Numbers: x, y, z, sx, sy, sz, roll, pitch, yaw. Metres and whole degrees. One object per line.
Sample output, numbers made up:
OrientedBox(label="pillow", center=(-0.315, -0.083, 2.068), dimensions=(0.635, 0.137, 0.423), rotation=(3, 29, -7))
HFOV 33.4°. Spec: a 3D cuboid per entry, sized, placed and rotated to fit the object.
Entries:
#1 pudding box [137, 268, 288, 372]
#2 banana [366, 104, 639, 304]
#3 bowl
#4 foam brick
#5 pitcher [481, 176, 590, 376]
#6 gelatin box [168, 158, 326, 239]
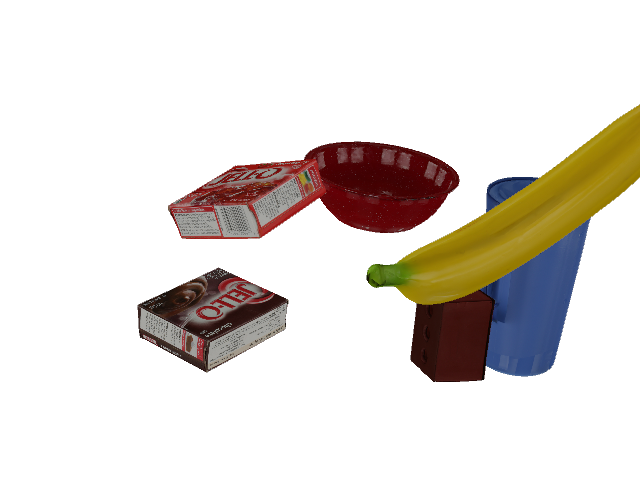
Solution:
OrientedBox(label="pudding box", center=(-0.099, 0.071, 0.989), dimensions=(0.090, 0.039, 0.113), rotation=(21, 32, 33))
OrientedBox(label="banana", center=(0.118, -0.015, 0.583), dimensions=(0.198, 0.037, 0.069), rotation=(-32, -13, -1))
OrientedBox(label="bowl", center=(0.060, -0.050, 1.105), dimensions=(0.162, 0.055, 0.162), rotation=(6, 23, -3))
OrientedBox(label="foam brick", center=(0.116, 0.080, 0.948), dimensions=(0.051, 0.078, 0.053), rotation=(-2, 18, -21))
OrientedBox(label="pitcher", center=(0.257, 0.050, 1.368), dimensions=(0.149, 0.243, 0.145), rotation=(5, 23, 2))
OrientedBox(label="gelatin box", center=(-0.053, -0.030, 0.756), dimensions=(0.089, 0.030, 0.073), rotation=(0, 27, 45))
